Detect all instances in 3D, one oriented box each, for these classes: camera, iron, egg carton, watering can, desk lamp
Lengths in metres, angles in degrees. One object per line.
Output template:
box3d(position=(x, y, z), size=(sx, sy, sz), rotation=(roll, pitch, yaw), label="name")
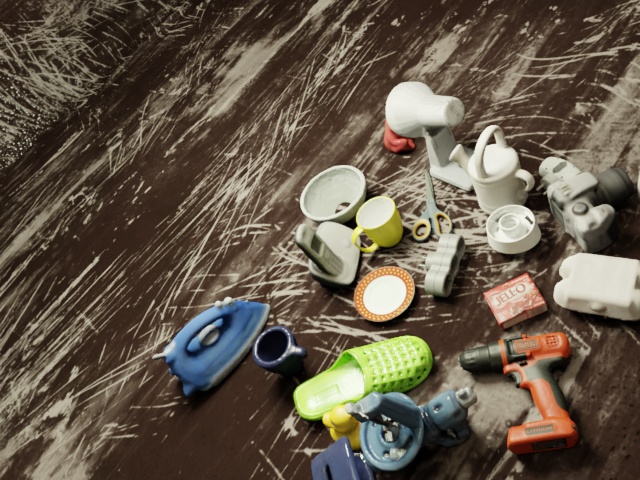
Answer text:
box3d(position=(0.509, -0.074, 1.055), size=(0.136, 0.101, 0.143), rotation=(-28, 45, 7), label="camera")
box3d(position=(-0.230, 0.200, 1.227), size=(0.258, 0.142, 0.118), rotation=(-45, 46, -10), label="iron")
box3d(position=(0.479, 0.081, 0.967), size=(0.149, 0.070, 0.107), rotation=(7, 58, 34), label="egg carton")
box3d(position=(0.340, -0.145, 1.144), size=(0.172, 0.195, 0.101), rotation=(2, 55, 31), label="watering can")
box3d(position=(0.261, -0.239, 1.254), size=(0.118, 0.214, 0.202), rotation=(-47, 46, -11), label="desk lamp")

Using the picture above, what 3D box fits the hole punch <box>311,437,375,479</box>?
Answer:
box3d(position=(0.032, 0.399, 0.948), size=(0.101, 0.091, 0.108), rotation=(-27, 45, 8), label="hole punch")

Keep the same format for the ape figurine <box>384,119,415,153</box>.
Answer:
box3d(position=(0.187, -0.264, 1.404), size=(0.076, 0.092, 0.078), rotation=(-2, 54, 29), label="ape figurine")

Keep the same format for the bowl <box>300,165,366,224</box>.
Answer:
box3d(position=(0.042, -0.093, 1.359), size=(0.167, 0.075, 0.167), rotation=(-16, 48, 18), label="bowl")

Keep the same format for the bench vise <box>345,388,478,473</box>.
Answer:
box3d(position=(0.134, 0.271, 0.903), size=(0.207, 0.220, 0.121), rotation=(-41, 45, -5), label="bench vise")

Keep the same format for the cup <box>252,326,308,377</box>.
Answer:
box3d(position=(-0.063, 0.232, 1.138), size=(0.117, 0.095, 0.092), rotation=(1, 55, 31), label="cup")

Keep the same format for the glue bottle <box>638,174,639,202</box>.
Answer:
box3d(position=(0.593, -0.139, 1.008), size=(0.078, 0.174, 0.037), rotation=(-45, 46, -10), label="glue bottle")

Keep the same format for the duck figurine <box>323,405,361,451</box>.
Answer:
box3d(position=(0.055, 0.320, 1.004), size=(0.104, 0.086, 0.077), rotation=(-8, 51, 25), label="duck figurine")

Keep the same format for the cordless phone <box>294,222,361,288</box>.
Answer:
box3d(position=(0.011, 0.004, 1.218), size=(0.094, 0.186, 0.147), rotation=(-8, 51, 24), label="cordless phone")
